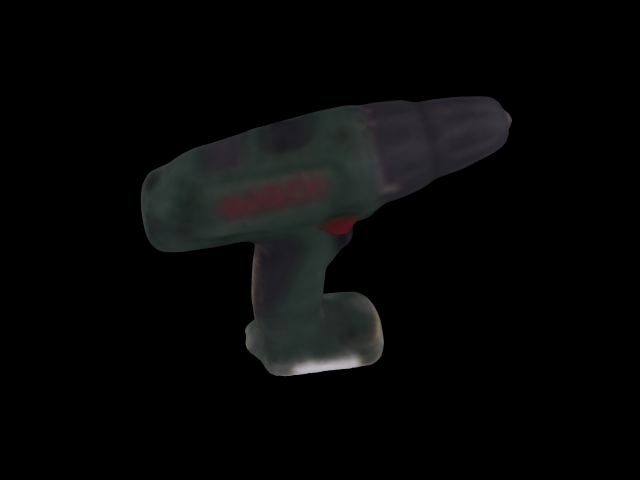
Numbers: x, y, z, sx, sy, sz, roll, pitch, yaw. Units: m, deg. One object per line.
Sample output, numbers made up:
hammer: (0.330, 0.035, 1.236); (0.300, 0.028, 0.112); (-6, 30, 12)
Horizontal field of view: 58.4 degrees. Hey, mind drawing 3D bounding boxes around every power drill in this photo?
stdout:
power drill: (0.004, 0.001, 0.400); (0.229, 0.208, 0.075); (-6, 43, -6)
